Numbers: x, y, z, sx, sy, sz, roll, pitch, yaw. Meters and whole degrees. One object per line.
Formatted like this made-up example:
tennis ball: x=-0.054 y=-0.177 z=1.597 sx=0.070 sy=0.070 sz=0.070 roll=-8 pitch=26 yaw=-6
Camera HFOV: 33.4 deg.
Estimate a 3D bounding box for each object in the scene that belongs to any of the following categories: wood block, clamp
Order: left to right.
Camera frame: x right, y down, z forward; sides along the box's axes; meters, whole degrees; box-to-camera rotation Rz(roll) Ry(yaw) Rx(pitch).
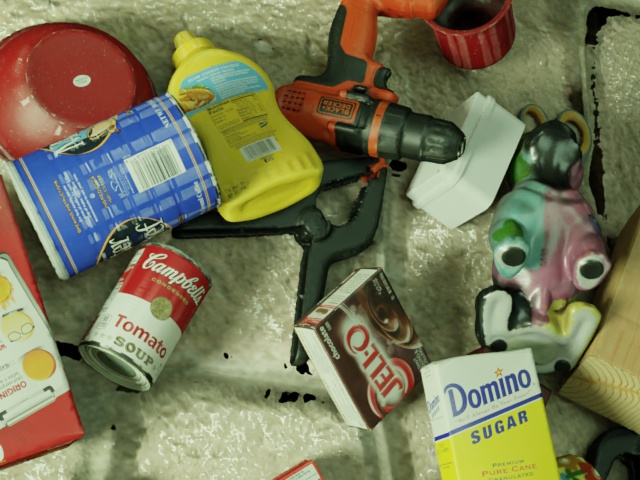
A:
clamp: x=-0.006 y=0.001 z=0.956 sx=0.209 sy=0.036 sz=0.164 roll=-35 pitch=88 yaw=-27
wood block: x=0.315 y=0.067 z=1.028 sx=0.091 sy=0.090 sz=0.206 roll=26 pitch=58 yaw=7
clamp: x=0.318 y=0.212 z=1.017 sx=0.171 sy=0.039 sz=0.120 roll=-38 pitch=74 yaw=-25

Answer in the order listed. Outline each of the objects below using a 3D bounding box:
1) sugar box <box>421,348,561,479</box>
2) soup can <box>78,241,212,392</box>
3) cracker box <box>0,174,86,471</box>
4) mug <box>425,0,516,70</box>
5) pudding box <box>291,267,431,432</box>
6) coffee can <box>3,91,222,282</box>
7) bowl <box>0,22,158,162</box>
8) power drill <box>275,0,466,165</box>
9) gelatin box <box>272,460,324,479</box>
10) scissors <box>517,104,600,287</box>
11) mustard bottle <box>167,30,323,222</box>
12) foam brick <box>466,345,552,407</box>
sugar box: x=0.148 y=0.183 z=0.893 sx=0.093 sy=0.048 sz=0.176 roll=-6 pitch=77 yaw=-16
soup can: x=-0.140 y=0.061 z=0.856 sx=0.068 sy=0.069 sz=0.102 roll=33 pitch=62 yaw=-9
cracker box: x=-0.287 y=0.074 z=0.784 sx=0.163 sy=0.072 sz=0.214 roll=-15 pitch=79 yaw=-27
mug: x=0.144 y=-0.231 z=1.076 sx=0.117 sy=0.081 sz=0.093 roll=38 pitch=83 yaw=26
pudding box: x=0.038 y=0.093 z=0.921 sx=0.089 sy=0.039 sz=0.113 roll=-40 pitch=110 yaw=-32
coffee can: x=-0.163 y=-0.043 z=0.844 sx=0.140 sy=0.103 sz=0.103 roll=-27 pitch=83 yaw=-13
bowl: x=-0.207 y=-0.125 z=0.904 sx=0.162 sy=0.055 sz=0.162 roll=8 pitch=68 yaw=-21
power drill: x=0.062 y=-0.164 z=0.989 sx=0.184 sy=0.057 sz=0.187 roll=14 pitch=69 yaw=13
gelatin box: x=-0.019 y=0.234 z=0.866 sx=0.073 sy=0.030 sz=0.089 roll=-26 pitch=82 yaw=-28
scissors: x=0.272 y=-0.056 z=1.115 sx=0.096 sy=0.016 sz=0.202 roll=-22 pitch=81 yaw=-29
mustard bottle: x=-0.081 y=-0.111 z=0.938 sx=0.096 sy=0.058 sz=0.192 roll=-23 pitch=66 yaw=-18
foam brick: x=0.158 y=0.142 z=0.967 sx=0.078 sy=0.053 sz=0.051 roll=34 pitch=61 yaw=-7
